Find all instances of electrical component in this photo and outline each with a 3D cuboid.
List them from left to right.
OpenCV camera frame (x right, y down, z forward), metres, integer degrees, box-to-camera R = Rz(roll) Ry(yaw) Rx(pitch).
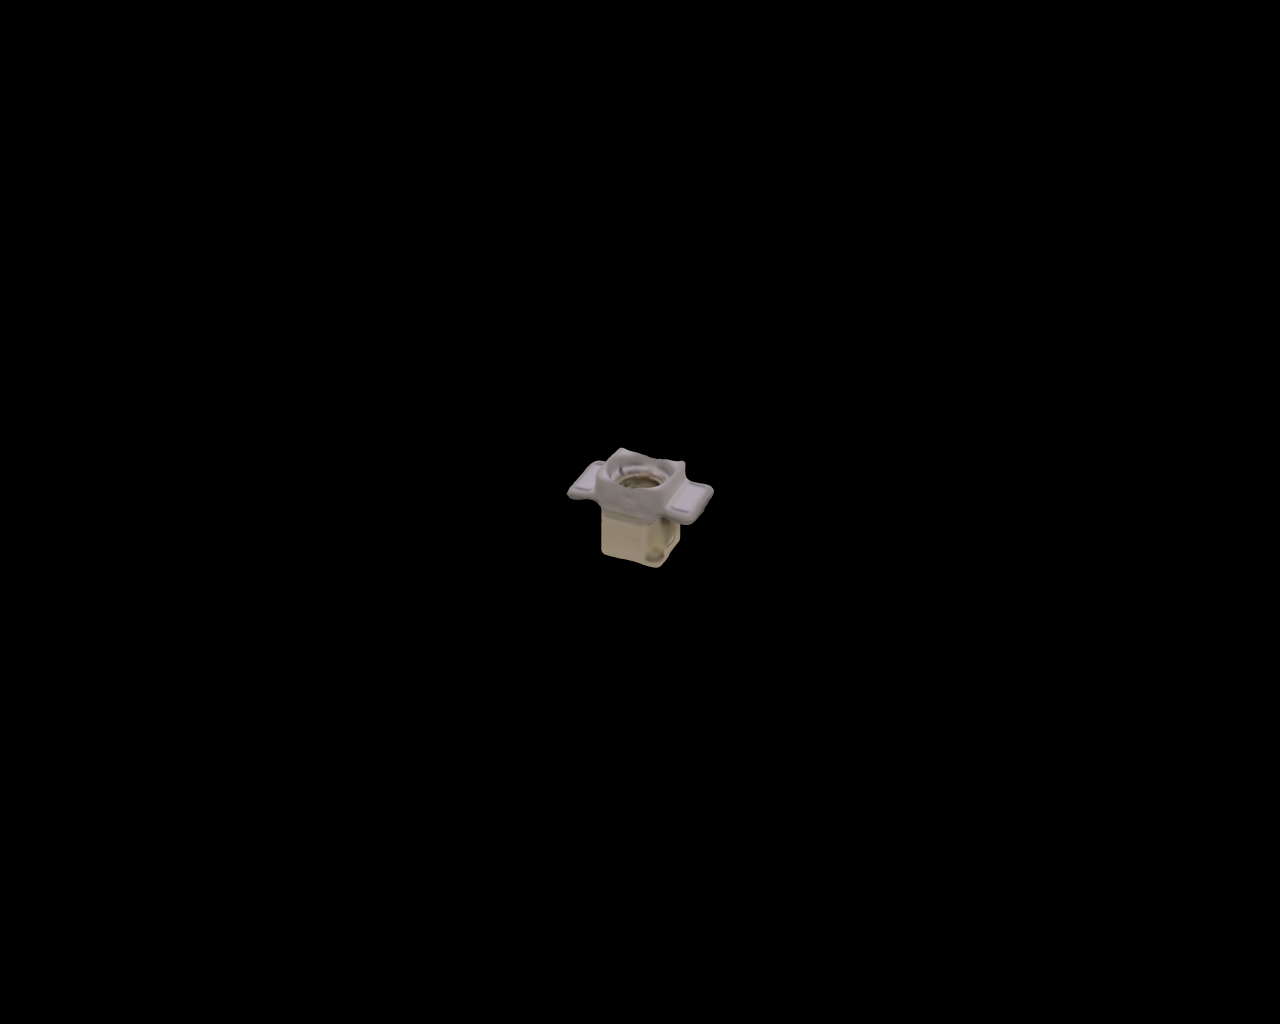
[{"bbox_3d":[0.001,-0.003,0.650,0.081,0.063,0.042,14,36,20],"label":"electrical component"}]
